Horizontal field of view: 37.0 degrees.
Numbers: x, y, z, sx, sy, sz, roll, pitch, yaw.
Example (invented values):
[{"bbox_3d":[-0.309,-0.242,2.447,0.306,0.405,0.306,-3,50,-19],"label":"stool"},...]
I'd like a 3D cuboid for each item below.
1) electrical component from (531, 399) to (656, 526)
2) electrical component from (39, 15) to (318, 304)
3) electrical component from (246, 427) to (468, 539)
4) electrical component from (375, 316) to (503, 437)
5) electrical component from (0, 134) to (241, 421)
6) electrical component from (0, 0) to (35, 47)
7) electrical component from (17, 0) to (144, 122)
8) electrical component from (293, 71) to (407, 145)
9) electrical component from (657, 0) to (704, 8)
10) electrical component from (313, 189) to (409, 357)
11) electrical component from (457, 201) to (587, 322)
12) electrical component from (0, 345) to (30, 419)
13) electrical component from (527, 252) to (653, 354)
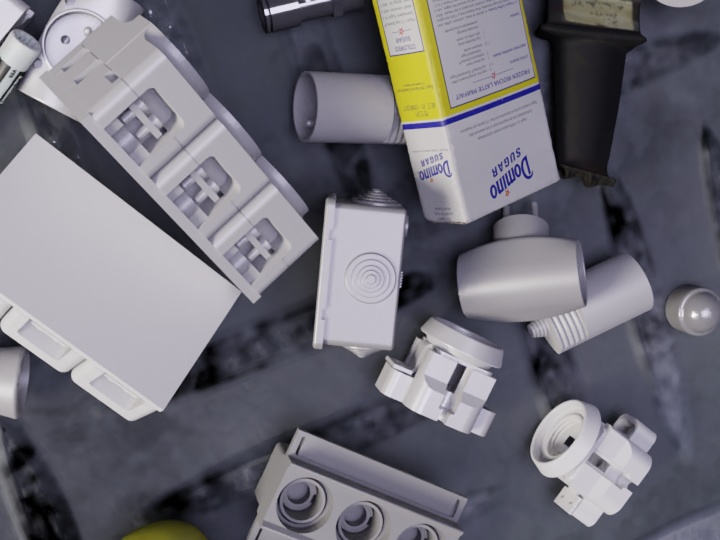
[{"bbox_3d":[0.154,0.125,0.728,0.057,0.058,0.078,37,88,-17],"label":"electrical component"},{"bbox_3d":[-0.097,-0.064,0.605,0.062,0.089,0.150,-44,127,-5],"label":"electrical component"},{"bbox_3d":[-0.004,0.156,0.693,0.121,0.063,0.078,25,91,-14],"label":"electrical component"},{"bbox_3d":[0.058,0.066,0.699,0.078,0.058,0.057,25,94,-14],"label":"electrical component"},{"bbox_3d":[-0.161,0.008,0.631,0.150,0.062,0.089,39,60,-14],"label":"electrical component"},{"bbox_3d":[-0.238,-0.132,0.611,0.056,0.050,0.089,39,88,-14],"label":"electrical component"},{"bbox_3d":[-0.149,-0.121,0.636,0.079,0.044,0.077,28,90,-14],"label":"electrical component"},{"bbox_3d":[0.003,-0.100,0.671,0.081,0.043,0.043,-2,97,-24],"label":"electrical component"},{"bbox_3d":[0.189,-0.230,0.668,0.052,0.073,0.138,-14,113,23],"label":"electrical component"},{"bbox_3d":[0.000,0.000,0.657,0.048,0.099,0.099,5,96,-2],"label":"electrical component"},{"bbox_3d":[0.105,-0.010,0.701,0.077,0.043,0.079,-7,61,18],"label":"electrical component"},{"bbox_3d":[-0.234,0.064,0.642,0.065,0.044,0.044,6,96,-8],"label":"electrical component"},{"bbox_3d":[0.150,0.024,0.721,0.081,0.043,0.043,-25,102,-9],"label":"electrical component"}]
